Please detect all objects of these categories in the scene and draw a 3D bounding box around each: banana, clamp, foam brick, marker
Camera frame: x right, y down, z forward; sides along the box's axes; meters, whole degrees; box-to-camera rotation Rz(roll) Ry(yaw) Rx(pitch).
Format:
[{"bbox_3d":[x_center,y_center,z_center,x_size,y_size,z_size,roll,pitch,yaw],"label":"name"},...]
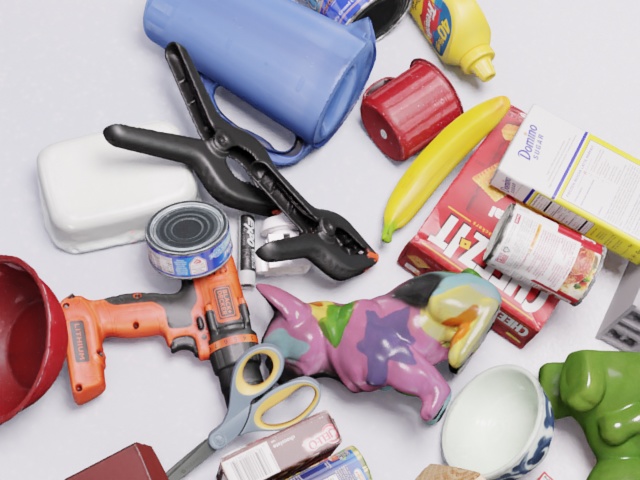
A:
[{"bbox_3d":[0.129,-0.078,1.142,0.037,0.070,0.198,35,98,-26],"label":"banana"},{"bbox_3d":[-0.007,0.001,1.074,0.171,0.039,0.120,32,45,-29],"label":"clamp"},{"bbox_3d":[-0.112,-0.105,1.114,0.209,0.036,0.164,35,47,-21],"label":"clamp"},{"bbox_3d":[-0.185,0.228,0.986,0.078,0.053,0.051,-28,71,1],"label":"foam brick"},{"bbox_3d":[-0.078,-0.007,1.131,0.020,0.020,0.121,1,67,-7],"label":"marker"}]

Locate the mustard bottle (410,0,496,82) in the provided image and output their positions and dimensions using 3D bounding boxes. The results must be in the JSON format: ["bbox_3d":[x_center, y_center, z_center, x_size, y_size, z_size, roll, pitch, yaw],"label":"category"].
[{"bbox_3d":[0.145,-0.261,1.227,0.058,0.096,0.192,-25,72,-18],"label":"mustard bottle"}]

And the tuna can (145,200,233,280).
[{"bbox_3d":[-0.131,-0.001,1.064,0.086,0.034,0.086,-2,41,2],"label":"tuna can"}]

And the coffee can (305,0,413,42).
[{"bbox_3d":[0.026,-0.302,1.227,0.102,0.103,0.140,-30,73,-18],"label":"coffee can"}]

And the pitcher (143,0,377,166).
[{"bbox_3d":[-0.073,-0.204,1.167,0.243,0.145,0.149,30,54,10],"label":"pitcher"}]

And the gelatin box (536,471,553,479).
[{"bbox_3d":[0.218,0.278,1.023,0.073,0.030,0.089,42,44,11],"label":"gelatin box"}]

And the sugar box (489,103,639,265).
[{"bbox_3d":[0.274,-0.058,1.104,0.176,0.048,0.093,29,68,7],"label":"sugar box"}]

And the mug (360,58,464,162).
[{"bbox_3d":[0.092,-0.146,1.181,0.081,0.093,0.117,-35,49,-14],"label":"mug"}]

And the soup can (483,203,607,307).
[{"bbox_3d":[0.221,0.014,1.056,0.102,0.068,0.068,26,66,2],"label":"soup can"}]

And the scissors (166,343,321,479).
[{"bbox_3d":[-0.097,0.168,1.011,0.201,0.016,0.096,-24,101,-1],"label":"scissors"}]

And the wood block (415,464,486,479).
[{"bbox_3d":[0.153,0.306,0.944,0.090,0.090,0.206,-45,103,-22],"label":"wood block"}]

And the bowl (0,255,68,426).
[{"bbox_3d":[-0.290,0.098,1.014,0.162,0.055,0.162,-9,75,35],"label":"bowl"}]

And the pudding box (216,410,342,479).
[{"bbox_3d":[-0.040,0.206,1.004,0.113,0.090,0.039,-21,72,-15],"label":"pudding box"}]

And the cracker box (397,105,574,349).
[{"bbox_3d":[0.211,-0.019,1.143,0.164,0.072,0.213,35,67,8],"label":"cracker box"}]

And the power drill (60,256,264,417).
[{"bbox_3d":[-0.154,0.107,1.054,0.187,0.057,0.184,-10,67,-13],"label":"power drill"}]

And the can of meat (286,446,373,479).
[{"bbox_3d":[0.000,0.238,0.990,0.083,0.102,0.057,-24,75,-19],"label":"can of meat"}]
